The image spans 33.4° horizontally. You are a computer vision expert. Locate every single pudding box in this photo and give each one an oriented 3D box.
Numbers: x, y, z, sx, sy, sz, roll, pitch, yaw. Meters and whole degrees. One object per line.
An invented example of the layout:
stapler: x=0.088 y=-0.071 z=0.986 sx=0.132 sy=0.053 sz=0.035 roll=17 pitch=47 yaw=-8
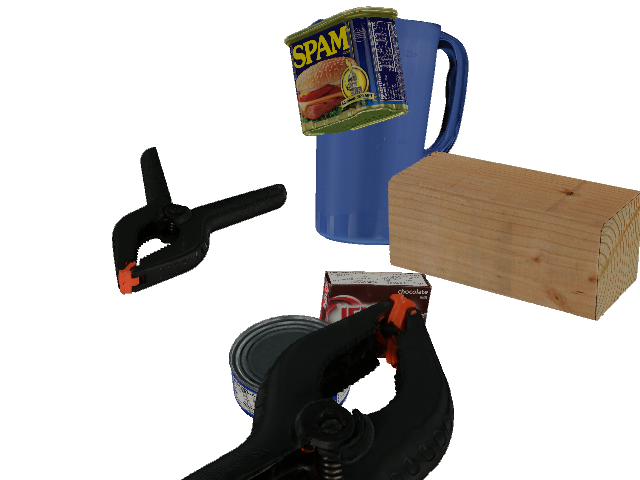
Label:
pudding box: x=0.056 y=0.079 z=1.143 sx=0.113 sy=0.090 sz=0.039 roll=0 pitch=27 yaw=-12

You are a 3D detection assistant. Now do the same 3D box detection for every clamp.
clamp: x=-0.151 y=-0.022 z=1.060 sx=0.165 sy=0.036 sz=0.209 roll=21 pitch=41 yaw=20
clamp: x=0.010 y=0.088 z=0.403 sx=0.120 sy=0.039 sz=0.171 roll=27 pitch=50 yaw=20

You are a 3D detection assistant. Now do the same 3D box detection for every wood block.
wood block: x=0.171 y=-0.010 z=0.960 sx=0.206 sy=0.090 sz=0.090 roll=15 pitch=31 yaw=34

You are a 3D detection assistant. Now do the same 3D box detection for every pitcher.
pitcher: x=0.066 y=-0.121 z=1.159 sx=0.149 sy=0.243 sz=0.144 roll=8 pitch=9 yaw=25

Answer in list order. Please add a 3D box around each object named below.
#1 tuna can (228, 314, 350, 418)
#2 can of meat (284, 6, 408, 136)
tuna can: x=-0.021 y=0.092 z=0.757 sx=0.086 sy=0.034 sz=0.086 roll=-2 pitch=34 yaw=1
can of meat: x=0.022 y=-0.137 z=0.884 sx=0.057 sy=0.084 sz=0.102 roll=-6 pitch=-4 yaw=-42
